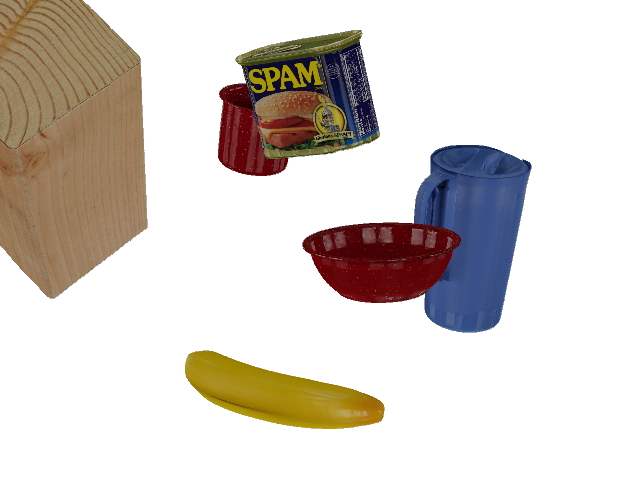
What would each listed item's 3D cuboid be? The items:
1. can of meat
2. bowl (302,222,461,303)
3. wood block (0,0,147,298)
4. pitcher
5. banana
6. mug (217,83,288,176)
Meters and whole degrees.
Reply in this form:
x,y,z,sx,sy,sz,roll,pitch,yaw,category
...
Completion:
x,y,z,sx,sy,sz,roll,pitch,yaw,category
-0.009,-0.113,0.837,0.102,0.084,0.057,-1,21,36,can of meat
0.063,0.025,1.087,0.162,0.055,0.162,-3,13,0,bowl
-0.171,-0.058,0.669,0.090,0.090,0.206,-39,-15,-22,wood block
0.197,0.001,1.452,0.149,0.243,0.145,5,23,3,pitcher
-0.044,0.112,0.829,0.198,0.037,0.069,13,22,41,banana
-0.069,-0.130,1.225,0.093,0.081,0.117,16,27,13,mug
